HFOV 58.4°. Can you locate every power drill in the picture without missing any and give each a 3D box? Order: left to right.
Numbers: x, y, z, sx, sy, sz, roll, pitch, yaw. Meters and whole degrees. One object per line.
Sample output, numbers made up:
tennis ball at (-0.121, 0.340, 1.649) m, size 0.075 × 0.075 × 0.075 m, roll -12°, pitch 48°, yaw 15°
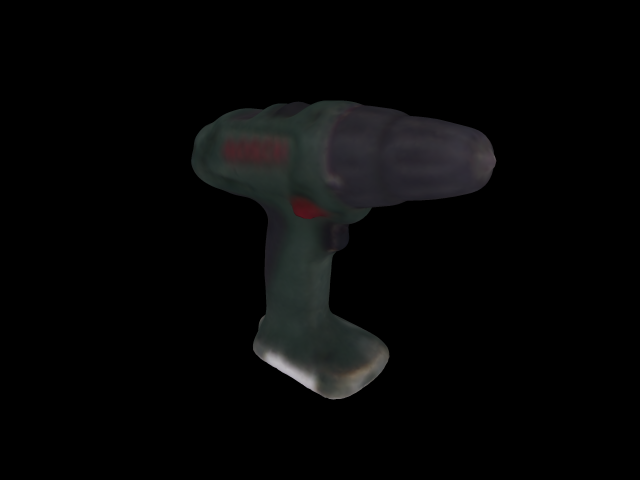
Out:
power drill at (0.004, 0.001, 0.400) m, size 0.228 × 0.208 × 0.076 m, roll 22°, pitch 37°, yaw 34°
